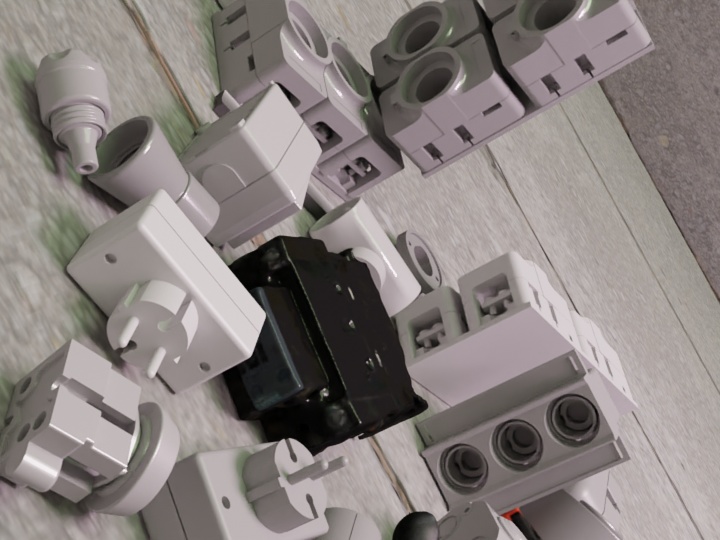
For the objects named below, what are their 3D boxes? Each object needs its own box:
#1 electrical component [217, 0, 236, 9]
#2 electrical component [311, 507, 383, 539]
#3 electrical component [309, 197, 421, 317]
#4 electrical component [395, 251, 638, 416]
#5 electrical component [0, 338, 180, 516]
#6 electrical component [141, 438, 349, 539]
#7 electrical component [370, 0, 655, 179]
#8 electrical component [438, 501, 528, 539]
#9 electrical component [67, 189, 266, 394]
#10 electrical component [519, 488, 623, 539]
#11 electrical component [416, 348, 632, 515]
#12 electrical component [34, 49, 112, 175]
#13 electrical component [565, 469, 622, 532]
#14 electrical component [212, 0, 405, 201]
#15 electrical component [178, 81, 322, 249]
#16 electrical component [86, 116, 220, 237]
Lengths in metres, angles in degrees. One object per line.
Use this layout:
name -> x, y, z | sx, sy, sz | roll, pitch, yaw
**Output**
electrical component -> -0.069, -0.226, 0.817 | 0.061, 0.062, 0.096 | 58, 22, -9
electrical component -> -0.016, 0.154, 0.505 | 0.043, 0.043, 0.081 | 55, 23, -15
electrical component -> 0.000, 0.000, 0.724 | 0.077, 0.043, 0.079 | 56, 23, -13
electrical component -> 0.121, 0.067, 0.824 | 0.186, 0.105, 0.060 | 39, 31, -43
electrical component -> -0.105, 0.065, 0.418 | 0.055, 0.048, 0.066 | 38, 30, -29
electrical component -> -0.040, 0.099, 0.475 | 0.083, 0.076, 0.047 | 9, 55, -63
electrical component -> 0.101, -0.162, 0.775 | 0.060, 0.186, 0.105 | 40, 30, -42
electrical component -> 0.064, 0.175, 0.609 | 0.051, 0.080, 0.080 | 48, 25, -17
electrical component -> -0.092, 0.020, 0.494 | 0.083, 0.047, 0.075 | 53, 24, -21
electrical component -> 0.153, 0.202, 0.769 | 0.099, 0.064, 0.099 | 44, -6, 5
electrical component -> 0.111, 0.112, 0.728 | 0.078, 0.121, 0.063 | 63, 19, 5
electrical component -> -0.138, -0.075, 0.525 | 0.035, 0.035, 0.061 | 24, 45, -56
electrical component -> 0.172, 0.182, 0.867 | 0.059, 0.054, 0.095 | 59, 22, -6
electrical component -> -0.032, -0.130, 0.784 | 0.150, 0.062, 0.089 | 37, 33, -46
electrical component -> -0.064, -0.063, 0.634 | 0.061, 0.062, 0.096 | 54, 23, -17
electrical component -> -0.103, -0.041, 0.554 | 0.065, 0.044, 0.044 | 50, 24, -37
